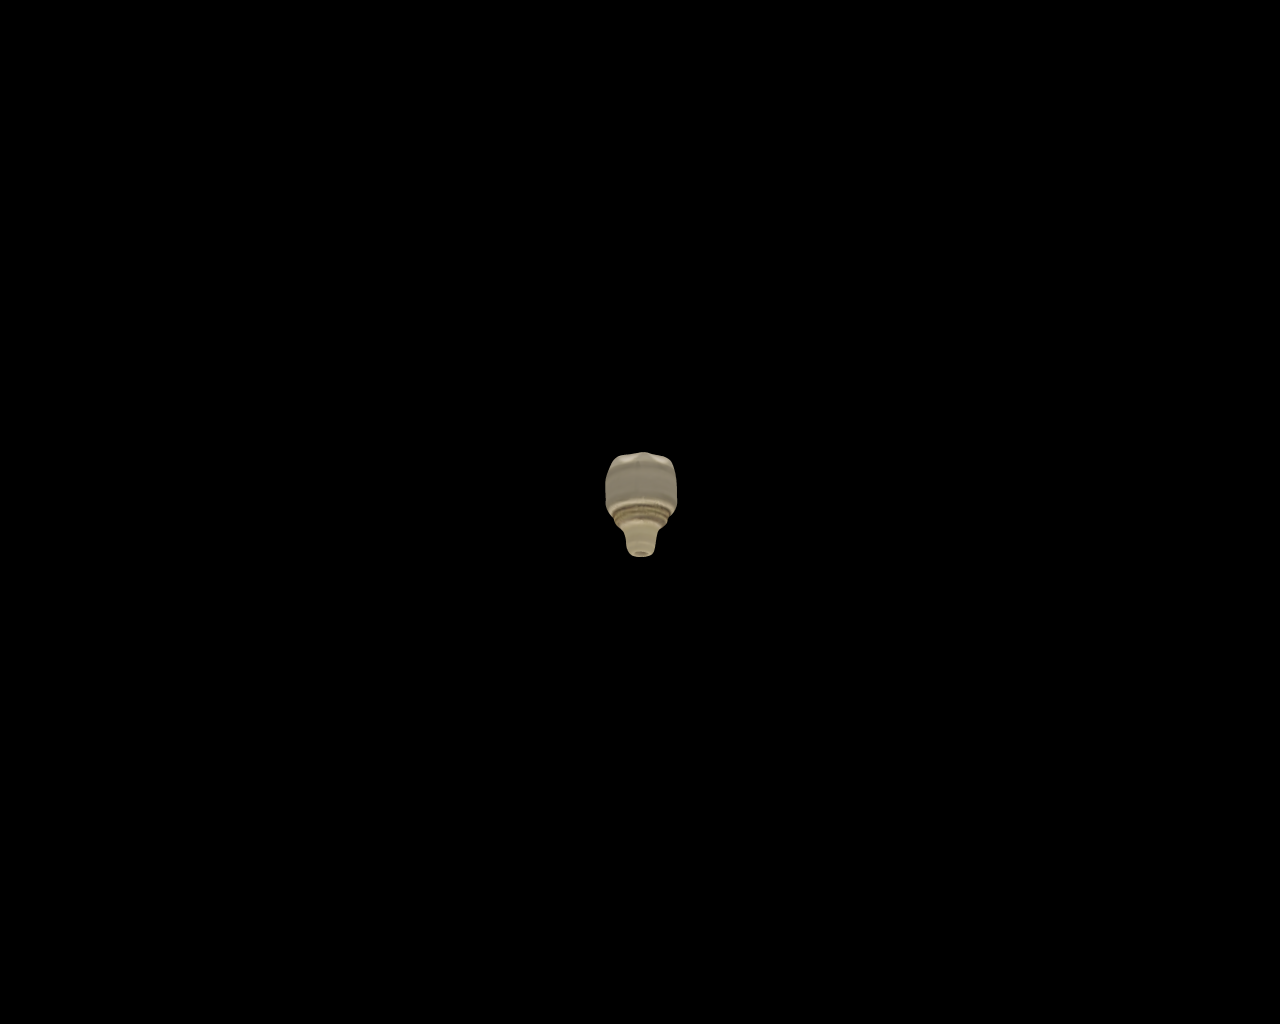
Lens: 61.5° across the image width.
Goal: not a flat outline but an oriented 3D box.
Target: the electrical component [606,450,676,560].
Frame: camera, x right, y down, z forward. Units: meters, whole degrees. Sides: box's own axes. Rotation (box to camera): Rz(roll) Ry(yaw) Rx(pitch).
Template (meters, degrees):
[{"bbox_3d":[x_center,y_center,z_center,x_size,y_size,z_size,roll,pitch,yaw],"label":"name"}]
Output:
[{"bbox_3d":[0.001,-0.003,0.650,0.043,0.062,0.043,0,-22,0],"label":"electrical component"}]
